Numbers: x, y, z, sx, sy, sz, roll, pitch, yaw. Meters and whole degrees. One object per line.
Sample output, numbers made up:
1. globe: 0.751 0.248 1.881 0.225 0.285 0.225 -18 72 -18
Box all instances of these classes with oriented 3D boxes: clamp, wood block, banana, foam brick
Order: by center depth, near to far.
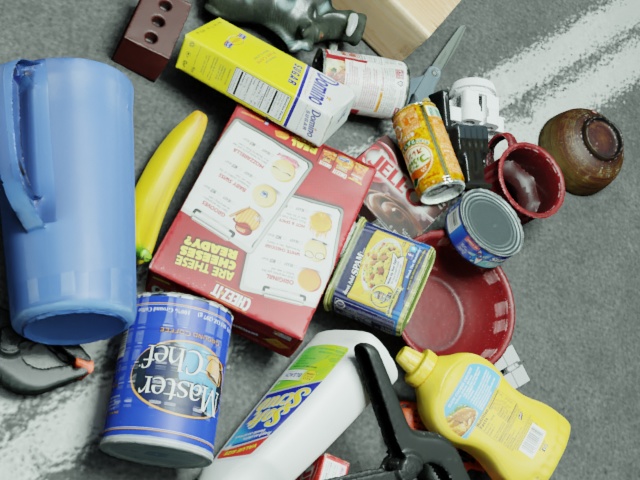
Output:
1. clamp: -0.288 0.084 0.965 0.171 0.039 0.120 14 71 -29
2. clamp: 0.068 0.221 1.013 0.210 0.036 0.164 43 68 -21
3. banana: -0.159 -0.045 1.061 0.037 0.070 0.197 43 45 -34
4. foam brick: -0.177 -0.219 1.123 0.053 0.051 0.078 25 63 -17
5. wood block: 0.056 -0.316 1.254 0.206 0.090 0.090 44 59 -7

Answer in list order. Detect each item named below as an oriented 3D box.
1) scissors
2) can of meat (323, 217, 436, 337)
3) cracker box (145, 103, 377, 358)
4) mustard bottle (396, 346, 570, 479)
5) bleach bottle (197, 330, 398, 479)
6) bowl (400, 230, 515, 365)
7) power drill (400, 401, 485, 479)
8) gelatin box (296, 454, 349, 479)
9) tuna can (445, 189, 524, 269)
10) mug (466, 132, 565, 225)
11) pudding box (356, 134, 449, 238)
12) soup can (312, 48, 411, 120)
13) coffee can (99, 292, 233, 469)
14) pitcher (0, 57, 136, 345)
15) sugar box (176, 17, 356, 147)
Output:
1. scissors: 0.118 -0.202 1.287 0.096 0.016 0.201 25 62 -17
2. can of meat: 0.062 0.039 1.092 0.084 0.057 0.102 21 74 12
3. cracker box: -0.058 -0.011 1.083 0.164 0.072 0.213 25 63 -1
4. mustard bottle: 0.157 0.172 1.086 0.191 0.058 0.096 37 67 -5
5. bleach bottle: -0.036 0.191 1.016 0.250 0.103 0.068 -46 116 -32
6. bowl: 0.133 0.074 1.172 0.161 0.055 0.162 9 68 -24
7. power drill: 0.149 0.271 1.109 0.184 0.057 0.187 16 63 -17
8. gelatin box: -0.010 0.254 1.023 0.030 0.073 0.089 24 63 -17
9. tuna can: 0.180 -0.012 1.175 0.086 0.034 0.086 18 52 -24
10. mug: 0.222 -0.068 1.252 0.093 0.082 0.117 -9 77 -29
11. pudding box: 0.077 -0.050 1.198 0.113 0.039 0.089 50 57 -3
12. soup can: 0.043 -0.174 1.199 0.102 0.069 0.068 7 69 -14
13. coffee can: -0.140 0.131 0.985 0.102 0.103 0.140 16 65 -21
14. pitcher: -0.233 -0.037 0.961 0.149 0.145 0.243 5 65 -29
15. sugar box: -0.055 -0.168 1.121 0.176 0.048 0.093 27 29 6
